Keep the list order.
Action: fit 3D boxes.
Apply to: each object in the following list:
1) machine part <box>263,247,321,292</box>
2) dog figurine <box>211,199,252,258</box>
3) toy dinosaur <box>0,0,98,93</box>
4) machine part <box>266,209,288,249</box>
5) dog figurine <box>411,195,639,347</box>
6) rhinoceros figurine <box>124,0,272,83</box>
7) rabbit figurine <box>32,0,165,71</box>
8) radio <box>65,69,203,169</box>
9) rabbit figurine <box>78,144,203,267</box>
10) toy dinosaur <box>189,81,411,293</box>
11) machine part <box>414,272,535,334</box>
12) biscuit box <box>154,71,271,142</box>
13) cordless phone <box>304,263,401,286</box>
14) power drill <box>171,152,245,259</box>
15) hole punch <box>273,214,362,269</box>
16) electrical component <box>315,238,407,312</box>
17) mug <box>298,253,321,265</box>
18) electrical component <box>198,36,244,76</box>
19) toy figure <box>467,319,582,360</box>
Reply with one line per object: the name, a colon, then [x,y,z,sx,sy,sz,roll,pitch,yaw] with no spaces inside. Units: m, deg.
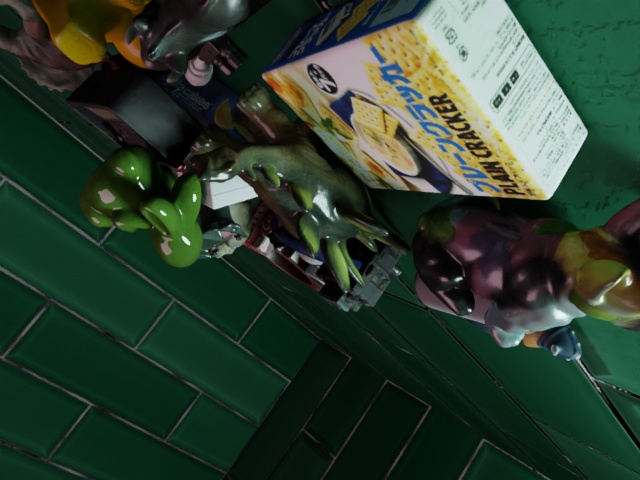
machine part: [-0.063,0.016,1.190,0.201,0.087,0.201,22,160,48]
dog figurine: [-0.142,-0.068,0.954,0.172,0.190,0.121,11,-133,-62]
toy dinosaur: [-0.404,-0.321,0.832,0.405,0.131,0.192,17,169,47]
machine part: [-0.077,-0.051,0.963,0.084,0.039,0.138,36,139,46]
dog figurine: [0.186,0.011,0.459,0.191,0.108,0.219,38,164,5]
rhinoceros figurine: [-0.108,-0.196,0.473,0.073,0.112,0.190,41,159,-27]
rabbit figurine: [-0.246,-0.258,0.635,0.163,0.122,0.173,33,-174,29]
radio: [-0.273,-0.179,0.787,0.230,0.073,0.131,23,163,51]
rabbit figurine: [-0.214,-0.044,0.722,0.170,0.121,0.159,50,144,-9]
toy dinosaur: [0.006,-0.041,0.588,0.198,0.105,0.471,53,-163,11]
machine part: [0.197,0.063,0.669,0.079,0.079,0.243,42,168,-22]
biscuit box: [-0.136,-0.173,0.750,0.203,0.059,0.062,35,169,7]
cordless phone: [0.062,0.045,1.017,0.146,0.089,0.184,39,156,-10]
power drill: [-0.196,-0.077,0.853,0.232,0.207,0.086,-26,152,34]
hole punch: [-0.002,-0.002,0.822,0.116,0.092,0.142,-6,-164,-31]
electrical component: [0.059,0.050,0.867,0.058,0.134,0.115,43,164,-29]
mug: [0.005,-0.006,0.944,0.110,0.081,0.107,32,161,17]
electrical component: [-0.131,-0.229,0.616,0.094,0.021,0.063,42,166,-20]
toy figure: [0.266,0.110,0.703,0.155,0.064,0.057,17,121,44]
